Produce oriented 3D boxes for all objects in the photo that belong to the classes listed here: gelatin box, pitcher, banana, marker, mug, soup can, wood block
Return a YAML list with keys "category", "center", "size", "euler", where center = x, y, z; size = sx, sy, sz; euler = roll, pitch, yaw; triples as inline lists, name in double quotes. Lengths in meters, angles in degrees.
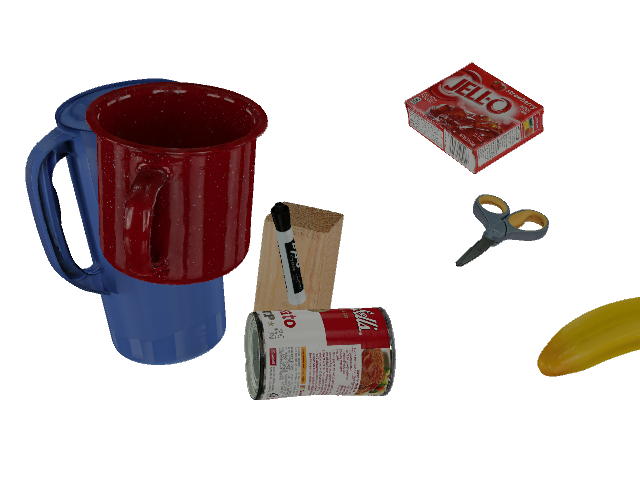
- category: "gelatin box"
  center: [0.123, -0.101, 0.862]
  size: [0.073, 0.030, 0.089]
  euler: [-31, 47, -17]
- category: "pitcher"
  center: [-0.158, -0.011, 0.948]
  size: [0.149, 0.243, 0.145]
  euler: [-2, 26, 4]
- category: "banana"
  center: [0.249, 0.066, 0.766]
  size: [0.197, 0.037, 0.069]
  euler: [-1, 33, -2]
- category: "marker"
  center: [-0.033, 0.014, 1.096]
  size: [0.020, 0.121, 0.020]
  euler: [-7, 34, 4]
- category: "mug"
  center: [-0.078, -0.024, 0.555]
  size: [0.093, 0.081, 0.117]
  euler: [7, 29, 4]
- category: "soup can"
  center: [-0.002, 0.086, 0.805]
  size: [0.102, 0.068, 0.069]
  euler: [-1, 0, -14]
- category: "wood block"
  center: [-0.034, 0.063, 1.451]
  size: [0.090, 0.206, 0.090]
  euler: [12, 21, 11]

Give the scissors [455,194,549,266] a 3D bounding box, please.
- category: "scissors"
  center: [0.177, -0.014, 1.168]
  size: [0.201, 0.016, 0.096]
  euler: [-14, 39, -45]
